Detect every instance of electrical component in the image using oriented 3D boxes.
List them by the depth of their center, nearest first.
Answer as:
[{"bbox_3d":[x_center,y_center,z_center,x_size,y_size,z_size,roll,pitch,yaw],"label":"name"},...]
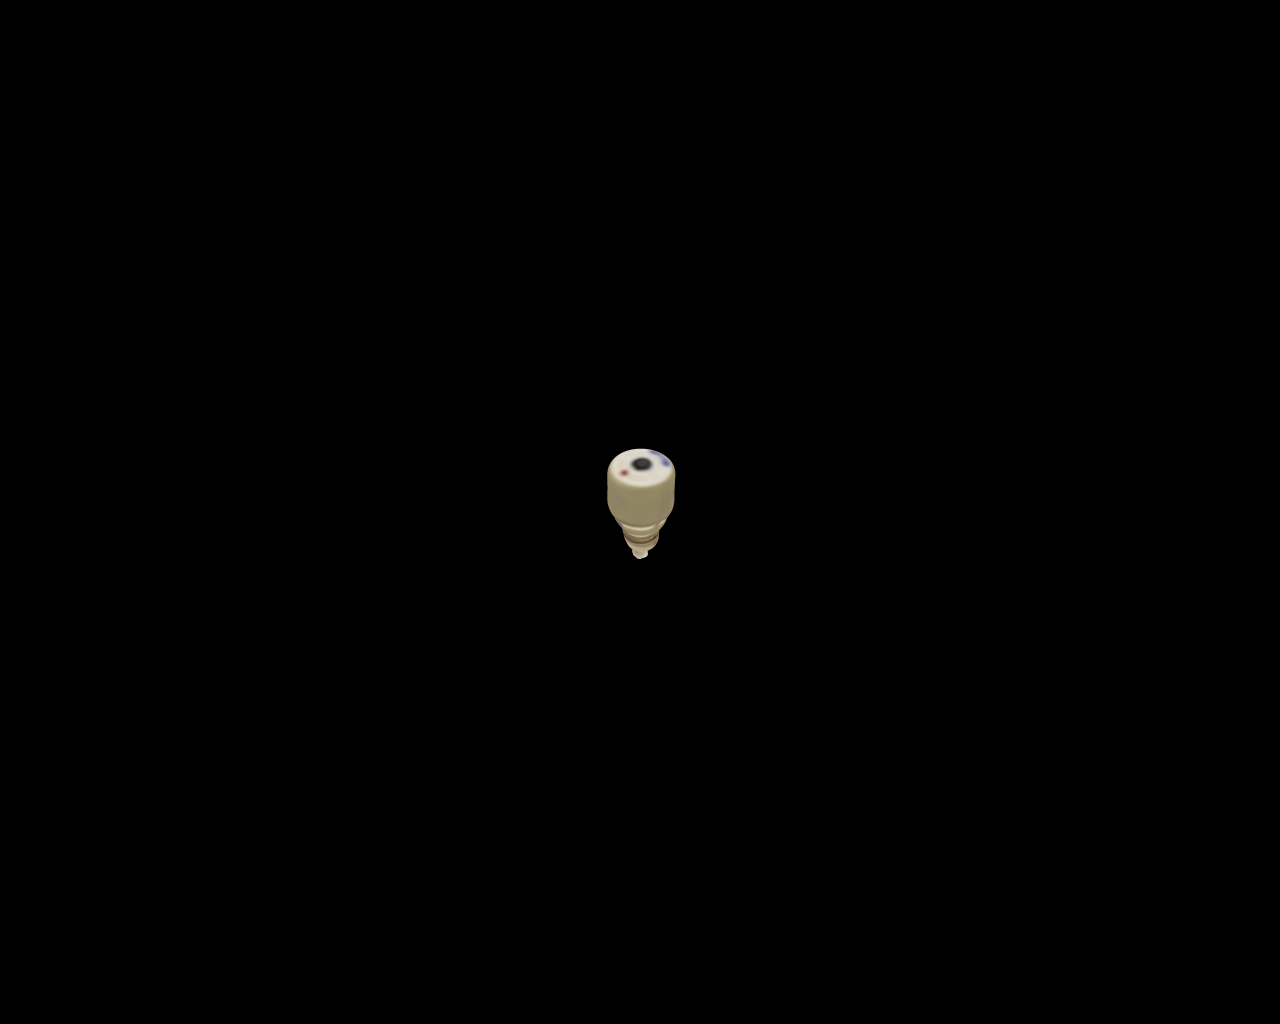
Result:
[{"bbox_3d":[0.001,-0.003,0.650,0.040,0.078,0.040,0,41,0],"label":"electrical component"}]
